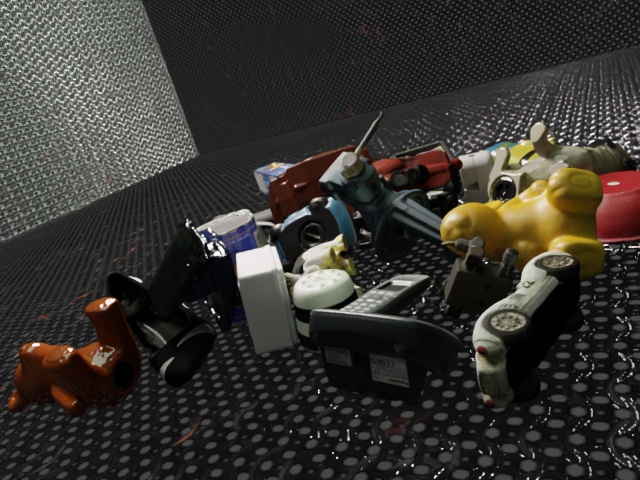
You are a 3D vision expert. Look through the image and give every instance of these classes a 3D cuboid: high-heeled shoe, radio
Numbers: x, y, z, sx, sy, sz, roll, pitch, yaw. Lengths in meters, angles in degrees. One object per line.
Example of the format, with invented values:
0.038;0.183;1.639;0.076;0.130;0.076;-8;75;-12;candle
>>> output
-0.219;0.102;0.694;0.086;0.145;0.249;-50;16;-11;high-heeled shoe
0.219;-0.144;1.150;0.131;0.073;0.230;-14;17;11;radio

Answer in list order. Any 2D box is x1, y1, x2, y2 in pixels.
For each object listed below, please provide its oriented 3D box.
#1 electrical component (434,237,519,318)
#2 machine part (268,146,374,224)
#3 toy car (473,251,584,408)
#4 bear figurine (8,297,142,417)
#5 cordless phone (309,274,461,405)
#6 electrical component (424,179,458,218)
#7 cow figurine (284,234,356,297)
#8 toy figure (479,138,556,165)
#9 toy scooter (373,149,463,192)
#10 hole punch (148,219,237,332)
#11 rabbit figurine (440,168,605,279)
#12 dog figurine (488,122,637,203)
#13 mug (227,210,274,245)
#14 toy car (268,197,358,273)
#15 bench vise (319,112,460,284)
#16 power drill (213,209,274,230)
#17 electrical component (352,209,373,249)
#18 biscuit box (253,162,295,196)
0.170;0.042;0.601;0.078;0.102;0.045;5;37;5;electrical component
0.006;-0.087;1.017;0.201;0.087;0.201;-22;-14;-12;machine part
0.196;0.076;0.502;0.056;0.073;0.202;5;28;44;toy car
-0.329;0.154;0.688;0.196;0.131;0.120;-1;37;26;bear figurine
0.093;0.083;0.575;0.147;0.088;0.184;-1;19;42;cordless phone
0.187;-0.060;0.956;0.115;0.058;0.134;-14;18;20;electrical component
-0.010;0.051;0.777;0.098;0.068;0.167;-18;10;19;cow figurine
0.363;-0.134;0.978;0.089;0.082;0.180;-43;32;-14;toy figure
0.156;-0.108;0.899;0.184;0.075;0.135;-19;8;-38;toy scooter
-0.149;0.046;0.686;0.092;0.115;0.142;23;8;-29;hole punch
0.229;-0.018;0.647;0.173;0.121;0.162;-4;3;2;rabbit figurine
0.378;-0.090;0.848;0.190;0.121;0.172;6;-24;-31;dog figurine
-0.130;-0.003;1.005;0.110;0.107;0.081;-16;19;11;mug
-0.002;-0.003;0.916;0.162;0.109;0.103;-28;-13;23;toy car
0.118;-0.036;0.768;0.129;0.223;0.241;-44;53;-18;bench vise
-0.146;-0.048;1.208;0.207;0.085;0.232;-15;16;-7;power drill
0.089;-0.027;0.968;0.075;0.047;0.119;-11;17;23;electrical component
-0.088;-0.131;1.183;0.063;0.059;0.203;-25;18;-15;biscuit box
